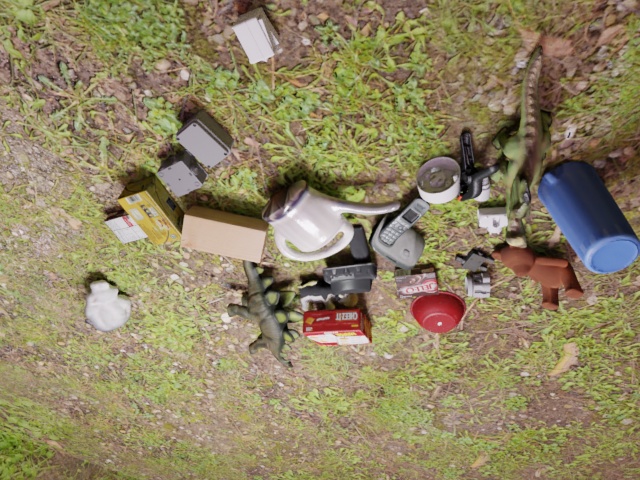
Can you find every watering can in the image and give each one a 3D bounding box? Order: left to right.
[{"bbox_3d":[0.004,-0.063,1.256,0.343,0.106,0.222,-33,119,32],"label":"watering can"}]

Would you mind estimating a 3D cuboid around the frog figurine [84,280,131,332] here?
[{"bbox_3d":[-0.650,0.198,1.584,0.138,0.125,0.156,-5,130,-32],"label":"frog figurine"}]

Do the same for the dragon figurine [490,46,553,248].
[{"bbox_3d":[0.414,-0.149,1.034,0.122,0.249,0.400,1,134,14],"label":"dragon figurine"}]
